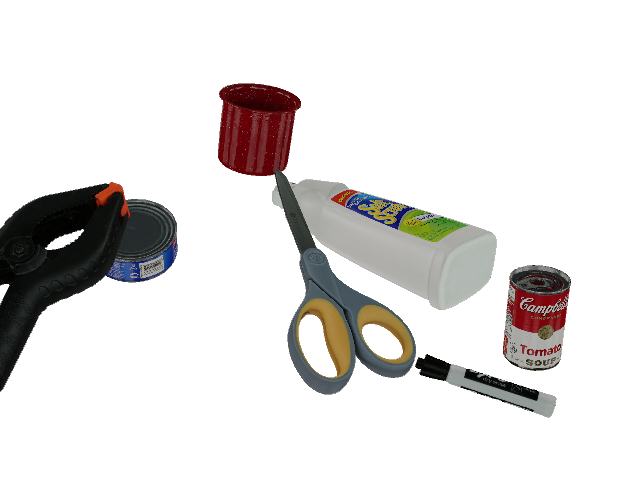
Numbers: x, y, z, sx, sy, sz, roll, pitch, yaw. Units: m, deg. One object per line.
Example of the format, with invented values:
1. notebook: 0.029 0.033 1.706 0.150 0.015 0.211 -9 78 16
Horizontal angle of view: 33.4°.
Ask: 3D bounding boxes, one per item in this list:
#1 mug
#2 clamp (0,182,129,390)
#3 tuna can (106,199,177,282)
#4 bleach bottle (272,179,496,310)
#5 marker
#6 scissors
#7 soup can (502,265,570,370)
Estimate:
1. mug: -0.069 -0.130 1.225 0.093 0.081 0.117 16 27 13
2. clamp: -0.199 0.017 0.682 0.120 0.039 0.171 29 54 17
3. tuna can: -0.182 0.000 1.044 0.086 0.034 0.086 2 45 -2
4. bleach bottle: 0.047 -0.010 1.083 0.251 0.068 0.102 22 28 34
5. marker: 0.139 0.123 0.908 0.121 0.020 0.020 18 2 6
6. scissors: 0.014 0.025 0.750 0.096 0.201 0.016 10 -46 -13
7. soup can: 0.245 0.088 1.216 0.068 0.102 0.068 1 25 0
